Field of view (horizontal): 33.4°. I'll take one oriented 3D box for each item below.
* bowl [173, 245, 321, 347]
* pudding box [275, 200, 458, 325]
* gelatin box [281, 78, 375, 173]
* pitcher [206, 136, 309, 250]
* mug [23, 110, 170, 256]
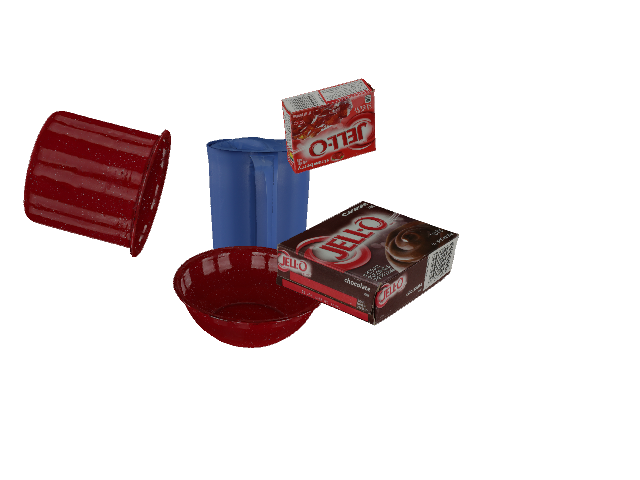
[{"bbox_3d":[-0.075,0.066,1.127,0.162,0.055,0.162,4,28,-2],"label":"bowl"},{"bbox_3d":[0.035,0.014,0.789,0.090,0.039,0.113,22,29,30],"label":"pudding box"},{"bbox_3d":[0.010,-0.112,1.044,0.089,0.073,0.030,-16,43,-14],"label":"gelatin box"},{"bbox_3d":[-0.078,-0.007,1.356,0.145,0.243,0.148,10,16,36],"label":"pitcher"},{"bbox_3d":[-0.156,-0.047,0.763,0.081,0.093,0.117,15,21,-1],"label":"mug"}]
